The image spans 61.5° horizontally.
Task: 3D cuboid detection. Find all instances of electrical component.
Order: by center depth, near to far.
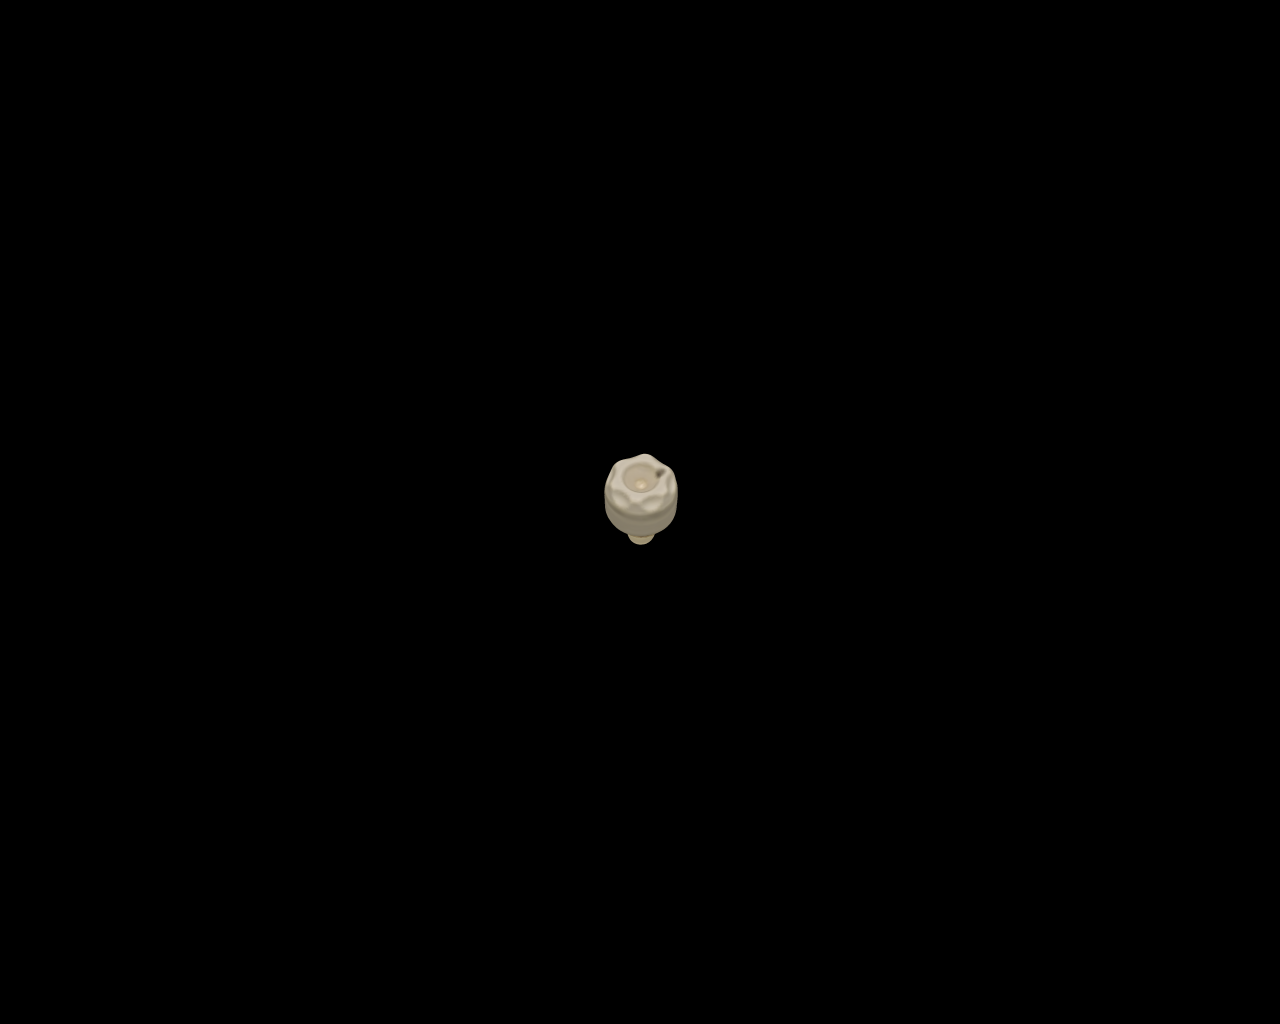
[{"bbox_3d":[0.001,-0.003,0.650,0.043,0.043,0.062,0,-37,0],"label":"electrical component"}]
